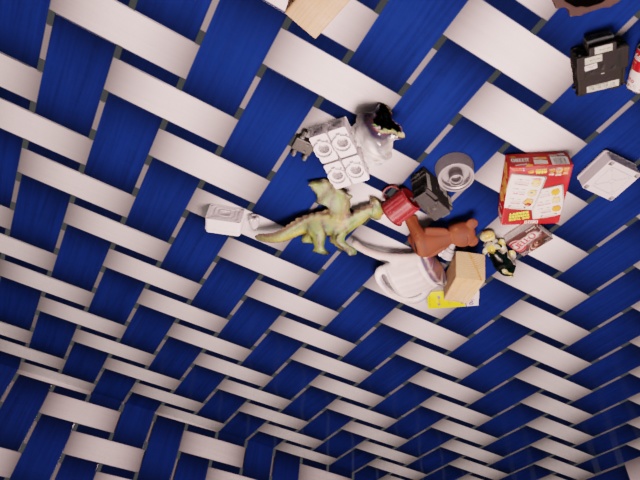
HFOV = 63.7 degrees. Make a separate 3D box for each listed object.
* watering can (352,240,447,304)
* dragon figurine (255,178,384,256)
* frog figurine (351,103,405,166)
[{"bbox_3d":[0.271,0.089,1.678,0.222,0.106,0.342,-25,124,26],"label":"watering can"},{"bbox_3d":[0.005,-0.079,1.571,0.410,0.124,0.238,4,116,-1],"label":"dragon figurine"},{"bbox_3d":[0.136,-0.259,1.357,0.138,0.125,0.156,44,141,9],"label":"frog figurine"}]
